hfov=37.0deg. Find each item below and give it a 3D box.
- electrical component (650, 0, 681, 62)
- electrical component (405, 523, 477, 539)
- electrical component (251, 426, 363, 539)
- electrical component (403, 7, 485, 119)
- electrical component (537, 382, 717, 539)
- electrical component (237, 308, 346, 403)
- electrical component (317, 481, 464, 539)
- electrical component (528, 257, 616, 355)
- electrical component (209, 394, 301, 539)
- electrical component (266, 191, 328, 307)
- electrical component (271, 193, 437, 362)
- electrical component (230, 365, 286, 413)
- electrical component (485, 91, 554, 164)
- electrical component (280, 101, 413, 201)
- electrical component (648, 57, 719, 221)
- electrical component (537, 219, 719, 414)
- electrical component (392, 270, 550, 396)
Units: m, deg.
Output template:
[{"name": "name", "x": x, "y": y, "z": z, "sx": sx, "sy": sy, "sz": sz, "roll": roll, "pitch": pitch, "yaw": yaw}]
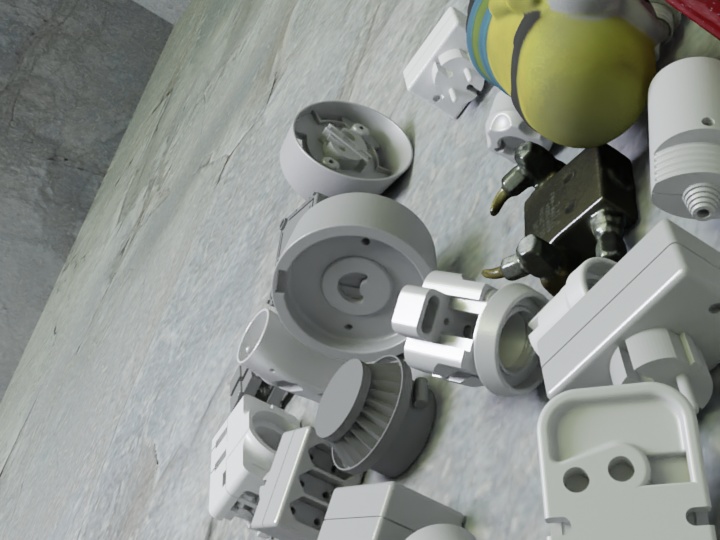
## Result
[{"name": "electrical component", "x": 0.162, "y": -0.140, "z": 0.600, "sx": 0.035, "sy": 0.035, "sz": 0.061, "roll": -37, "pitch": 34, "yaw": 50}, {"name": "electrical component", "x": 0.044, "y": 0.154, "z": 0.476, "sx": 0.043, "sy": 0.043, "sz": 0.081, "roll": -56, "pitch": 20, "yaw": 13}, {"name": "electrical component", "x": -0.040, "y": 0.143, "z": 0.693, "sx": 0.077, "sy": 0.047, "sz": 0.065, "roll": -26, "pitch": 40, "yaw": 57}, {"name": "electrical component", "x": 0.073, "y": -0.150, "z": 0.814, "sx": 0.065, "sy": 0.047, "sz": 0.076, "roll": -52, "pitch": 21, "yaw": 24}, {"name": "electrical component", "x": 0.094, "y": 0.094, "z": 0.375, "sx": 0.054, "sy": 0.059, "sz": 0.095, "roll": -7, "pitch": 63, "yaw": 12}, {"name": "electrical component", "x": -0.052, "y": 0.066, "z": 0.784, "sx": 0.079, "sy": 0.077, "sz": 0.043, "roll": -18, "pitch": 47, "yaw": 63}, {"name": "electrical component", "x": 0.008, "y": 0.155, "z": 0.557, "sx": 0.066, "sy": 0.047, "sz": 0.076, "roll": -26, "pitch": 40, "yaw": 58}, {"name": "electrical component", "x": 0.107, "y": 0.023, "z": 0.507, "sx": 0.046, "sy": 0.040, "sz": 0.040, "roll": -49, "pitch": 22, "yaw": 44}, {"name": "electrical component", "x": -0.073, "y": 0.137, "z": 0.777, "sx": 0.055, "sy": 0.050, "sz": 0.089, "roll": -54, "pitch": 21, "yaw": 21}, {"name": "electrical component", "x": -0.030, "y": -0.002, "z": 0.857, "sx": 0.062, "sy": 0.061, "sz": 0.096, "roll": -36, "pitch": 40, "yaw": 51}, {"name": "electrical component", "x": 0.000, "y": 0.000, "z": 0.708, "sx": 0.108, "sy": 0.108, "sz": 0.060, "roll": -49, "pitch": 17, "yaw": 31}, {"name": "electrical component", "x": -0.077, "y": 0.087, "z": 0.868, "sx": 0.055, "sy": 0.048, "sz": 0.066, "roll": -62, "pitch": 18, "yaw": 20}, {"name": "electrical component", "x": 0.105, "y": -0.101, "z": 0.674, "sx": 0.043, "sy": 0.043, "sz": 0.062, "roll": -28, "pitch": 36, "yaw": 57}, {"name": "electrical component", "x": -0.014, "y": -0.096, "z": 0.888, "sx": 0.064, "sy": 0.099, "sz": 0.099, "roll": -50, "pitch": 21, "yaw": 44}, {"name": "electrical component", "x": 0.154, "y": -0.054, "z": 0.488, "sx": 0.043, "sy": 0.043, "sz": 0.081, "roll": -42, "pitch": 27, "yaw": 43}, {"name": "electrical component", "x": 0.120, "y": 0.038, "z": 0.439, "sx": 0.083, "sy": 0.047, "sz": 0.075, "roll": -50, "pitch": 22, "yaw": 30}, {"name": "electrical component", "x": 0.064, "y": 0.033, "z": 0.553, "sx": 0.057, "sy": 0.078, "sz": 0.058, "roll": 9, "pitch": 78, "yaw": 45}]
